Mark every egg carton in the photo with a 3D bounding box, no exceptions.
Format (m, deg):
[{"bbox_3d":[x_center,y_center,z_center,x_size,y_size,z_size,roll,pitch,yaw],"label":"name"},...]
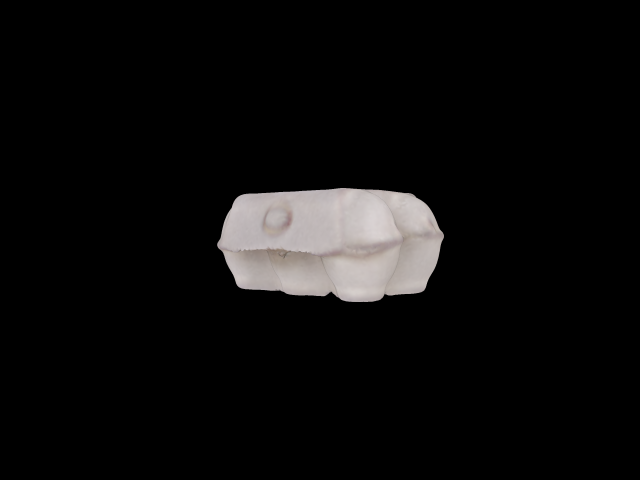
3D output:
[{"bbox_3d":[0.004,0.001,0.400,0.149,0.069,0.108,2,3,41],"label":"egg carton"}]
